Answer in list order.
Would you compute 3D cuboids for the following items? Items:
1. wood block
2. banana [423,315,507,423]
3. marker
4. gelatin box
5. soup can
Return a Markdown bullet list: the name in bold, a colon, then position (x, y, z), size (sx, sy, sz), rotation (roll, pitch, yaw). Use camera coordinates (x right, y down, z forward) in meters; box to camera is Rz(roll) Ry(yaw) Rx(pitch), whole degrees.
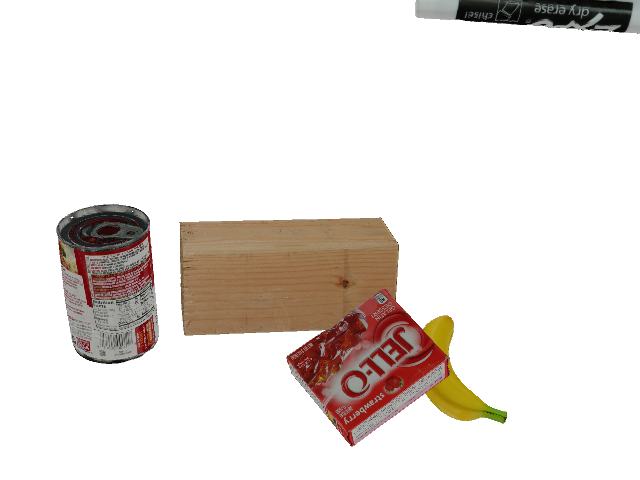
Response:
- **wood block**: position (-0.034, 0.034, 1.057), size (0.206, 0.091, 0.090), rotation (-1, 19, -9)
- **banana**: position (0.135, 0.138, 1.150), size (0.069, 0.037, 0.198), rotation (10, 26, -17)
- **marker**: position (0.097, -0.088, 0.401), size (0.121, 0.020, 0.020), rotation (5, 0, 2)
- **gelatin box**: position (0.033, 0.086, 0.737), size (0.089, 0.073, 0.030), rotation (-34, -32, -13)
- **soup can**: position (-0.158, 0.033, 0.804), size (0.068, 0.102, 0.068), rotation (0, 29, 0)
